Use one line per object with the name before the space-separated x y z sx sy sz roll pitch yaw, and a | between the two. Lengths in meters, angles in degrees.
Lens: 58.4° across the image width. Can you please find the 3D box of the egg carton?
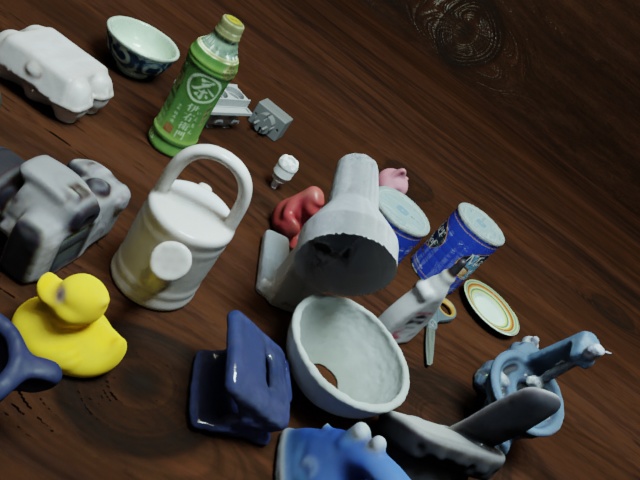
egg carton | -0.365 -0.229 0.782 0.150 0.069 0.107 36 31 -5

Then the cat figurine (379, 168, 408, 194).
cat figurine | 0.109 -0.100 1.069 0.128 0.117 0.067 16 38 -34

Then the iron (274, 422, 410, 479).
iron | 0.047 0.256 0.511 0.119 0.141 0.257 6 44 -43

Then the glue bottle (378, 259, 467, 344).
glue bottle | 0.147 0.085 0.811 0.078 0.173 0.037 4 45 -44

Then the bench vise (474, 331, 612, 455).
bench vise | 0.297 0.177 0.805 0.122 0.219 0.207 31 31 -12

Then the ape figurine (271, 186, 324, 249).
ape figurine | -0.027 -0.043 0.874 0.078 0.092 0.076 -4 51 -49

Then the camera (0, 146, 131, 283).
camera | -0.291 -0.051 0.594 0.137 0.100 0.143 38 31 -2

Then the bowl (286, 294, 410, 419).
bowl | 0.021 0.150 0.689 0.168 0.074 0.167 27 32 -19

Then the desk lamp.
desk lamp | 0.007 0.003 0.731 0.118 0.213 0.203 26 33 -21

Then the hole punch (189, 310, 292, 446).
hole punch | -0.070 0.139 0.589 0.101 0.091 0.108 23 34 -25

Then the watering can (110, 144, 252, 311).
watering can | -0.141 -0.014 0.614 0.101 0.194 0.172 16 37 -33

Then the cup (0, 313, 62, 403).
cup | -0.262 0.108 0.422 0.118 0.095 0.091 18 36 -31

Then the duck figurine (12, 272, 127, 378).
duck figurine | -0.220 0.071 0.525 0.105 0.086 0.077 34 31 -8

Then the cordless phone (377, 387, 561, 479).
cordless phone | 0.169 0.209 0.660 0.148 0.185 0.094 22 34 -26
